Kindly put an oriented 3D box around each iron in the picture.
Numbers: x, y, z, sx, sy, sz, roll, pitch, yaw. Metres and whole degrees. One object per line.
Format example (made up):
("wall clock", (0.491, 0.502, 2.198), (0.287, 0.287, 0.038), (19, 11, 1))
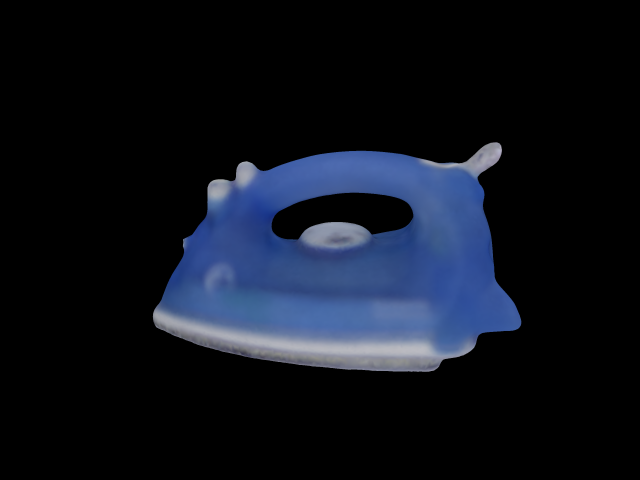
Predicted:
("iron", (0.004, 0.001, 0.400), (0.258, 0.141, 0.118), (1, 19, 2))
